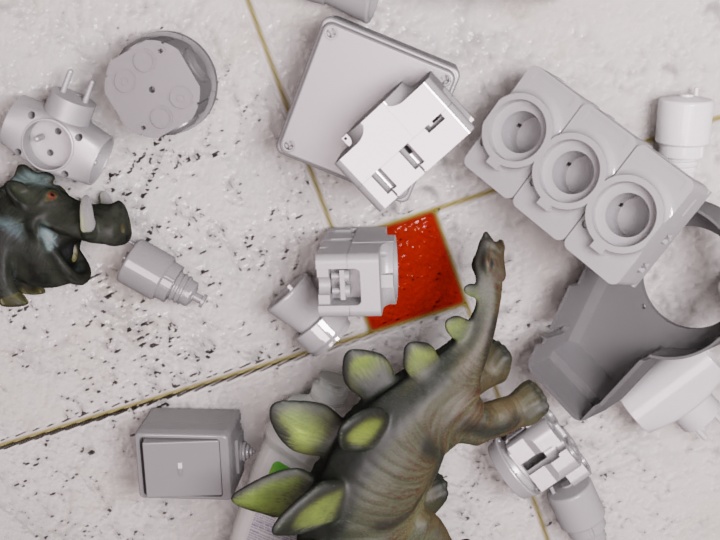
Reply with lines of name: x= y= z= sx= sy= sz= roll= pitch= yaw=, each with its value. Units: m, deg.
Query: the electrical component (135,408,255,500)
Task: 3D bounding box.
electrical component: x=-0.138 y=0.157 z=0.912 sx=0.096 sy=0.061 sz=0.061 roll=0 pitch=107 yaw=6

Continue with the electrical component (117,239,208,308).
electrical component: x=-0.162 y=0.007 z=0.880 sx=0.078 sy=0.040 sz=0.040 roll=30 pitch=107 yaw=-3

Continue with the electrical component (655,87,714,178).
electrical component: x=0.243 y=-0.097 z=0.809 sx=0.040 sy=0.040 sz=0.078 roll=2 pitch=107 yaw=5

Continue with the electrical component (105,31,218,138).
electrical component: x=-0.154 y=-0.142 z=0.829 sx=0.080 sy=0.051 sz=0.080 roll=2 pitch=107 yaw=5

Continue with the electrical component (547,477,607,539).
electrical component: x=0.188 y=0.209 z=0.906 sx=0.040 sy=0.040 sz=0.078 roll=-23 pitch=104 yaw=12

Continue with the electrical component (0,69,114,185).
electrical component: x=-0.233 y=-0.118 z=0.848 sx=0.077 sy=0.044 sz=0.079 roll=25 pitch=107 yaw=-2

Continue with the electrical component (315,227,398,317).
electrical component: x=0.000 y=0.000 z=0.836 sx=0.056 sy=0.089 sz=0.050 roll=-1 pitch=106 yaw=6

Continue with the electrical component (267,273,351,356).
electrical component: x=-0.041 y=0.037 z=0.875 sx=0.045 sy=0.045 sz=0.055 roll=-41 pitch=99 yaw=15

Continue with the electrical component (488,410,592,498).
electrical component: x=0.143 y=0.150 z=0.884 sx=0.057 sy=0.058 sz=0.078 roll=-38 pitch=95 yaw=13

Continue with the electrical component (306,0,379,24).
electrical component: x=-0.019 y=-0.213 z=0.801 sx=0.065 sy=0.044 sz=0.044 roll=17 pitch=107 yaw=5

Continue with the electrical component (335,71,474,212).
electrical component: x=0.029 y=-0.095 z=0.765 sx=0.089 sy=0.050 sz=0.055 roll=-41 pitch=99 yaw=16

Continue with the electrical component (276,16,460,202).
electrical component: x=0.007 y=-0.123 z=0.816 sx=0.109 sy=0.056 sz=0.108 roll=22 pitch=107 yaw=-1

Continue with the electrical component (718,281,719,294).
electrical component: x=0.315 y=0.022 z=0.830 sx=0.078 sy=0.058 sz=0.057 roll=-38 pitch=102 yaw=15

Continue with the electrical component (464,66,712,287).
electrical component: x=0.161 y=-0.068 z=0.780 sx=0.150 sy=0.062 sz=0.089 roll=43 pitch=108 yaw=24

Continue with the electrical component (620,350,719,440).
electrical component: x=0.262 y=0.103 z=0.865 sx=0.077 sy=0.044 sz=0.079 roll=-41 pitch=99 yaw=15
